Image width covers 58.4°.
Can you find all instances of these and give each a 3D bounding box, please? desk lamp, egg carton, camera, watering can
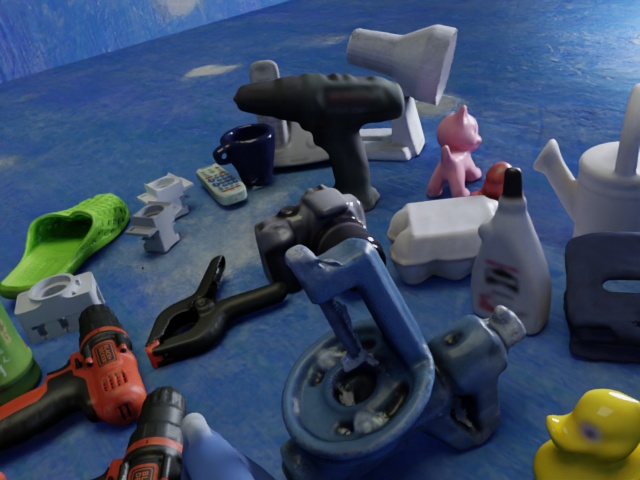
[{"bbox_3d":[0.128,-0.246,0.954,0.202,0.214,0.118,3,33,22],"label":"desk lamp"},{"bbox_3d":[0.156,-0.001,0.679,0.150,0.069,0.107,-7,31,5],"label":"egg carton"},{"bbox_3d":[0.006,0.002,0.687,0.143,0.101,0.136,-20,32,-16],"label":"camera"},{"bbox_3d":[0.324,-0.071,0.620,0.172,0.194,0.101,-2,32,15],"label":"watering can"}]

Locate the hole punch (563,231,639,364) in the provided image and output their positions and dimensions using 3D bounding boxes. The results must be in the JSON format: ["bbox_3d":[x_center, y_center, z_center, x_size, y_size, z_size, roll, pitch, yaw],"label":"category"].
[{"bbox_3d":[0.284,0.052,0.529,0.108,0.091,0.101,0,32,17],"label":"hole punch"}]

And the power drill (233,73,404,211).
[{"bbox_3d":[0.010,-0.138,0.814,0.229,0.209,0.075,-14,31,-7],"label":"power drill"}]

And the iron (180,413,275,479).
[{"bbox_3d":[-0.047,0.186,0.356,0.119,0.142,0.257,-24,33,-22],"label":"iron"}]

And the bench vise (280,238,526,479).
[{"bbox_3d":[0.052,0.076,0.434,0.208,0.220,0.121,-29,35,-28],"label":"bench vise"}]

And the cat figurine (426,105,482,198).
[{"bbox_3d":[0.199,-0.137,0.845,0.067,0.118,0.128,6,35,26],"label":"cat figurine"}]

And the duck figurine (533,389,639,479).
[{"bbox_3d":[0.207,0.144,0.405,0.104,0.086,0.077,-5,31,9],"label":"duck figurine"}]

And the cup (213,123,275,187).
[{"bbox_3d":[-0.122,-0.132,0.956,0.091,0.095,0.118,19,41,39],"label":"cup"}]

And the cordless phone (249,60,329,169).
[{"bbox_3d":[-0.047,-0.221,0.993,0.147,0.185,0.094,-7,31,5],"label":"cordless phone"}]

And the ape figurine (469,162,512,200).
[{"bbox_3d":[0.226,-0.055,0.725,0.076,0.092,0.077,-26,34,-24],"label":"ape figurine"}]

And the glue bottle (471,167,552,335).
[{"bbox_3d":[0.183,0.009,0.552,0.077,0.173,0.037,16,40,37],"label":"glue bottle"}]
